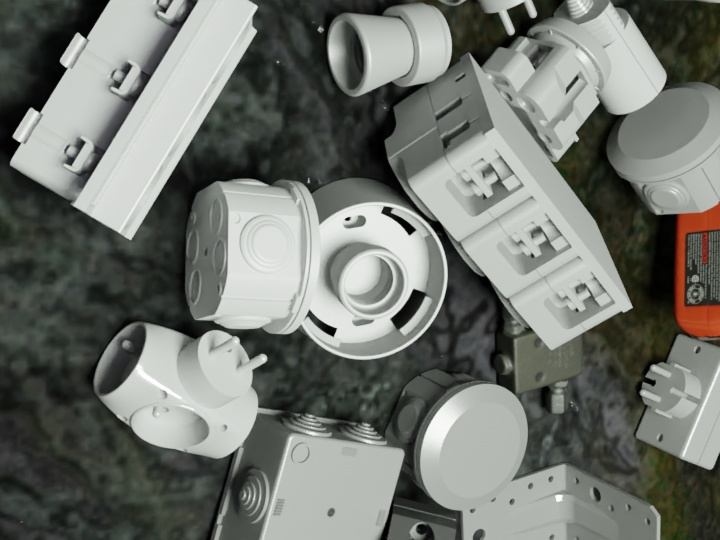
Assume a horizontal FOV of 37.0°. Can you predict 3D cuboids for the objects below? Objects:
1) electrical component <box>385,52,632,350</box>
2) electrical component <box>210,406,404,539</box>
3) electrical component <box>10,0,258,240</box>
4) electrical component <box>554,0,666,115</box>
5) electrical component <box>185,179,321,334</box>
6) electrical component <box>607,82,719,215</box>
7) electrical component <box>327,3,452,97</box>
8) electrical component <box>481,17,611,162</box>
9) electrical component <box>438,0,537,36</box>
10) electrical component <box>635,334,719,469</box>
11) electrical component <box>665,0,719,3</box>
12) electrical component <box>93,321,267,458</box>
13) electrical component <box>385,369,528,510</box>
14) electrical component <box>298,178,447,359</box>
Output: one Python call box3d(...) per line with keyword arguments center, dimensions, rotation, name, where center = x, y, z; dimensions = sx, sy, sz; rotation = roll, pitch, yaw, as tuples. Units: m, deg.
box3d(center=(0.084, -0.035, 0.618), dimensions=(0.062, 0.089, 0.150), rotation=(-32, 123, 18), name="electrical component")
box3d(center=(-0.029, 0.132, 0.621), dimensions=(0.100, 0.048, 0.099), rotation=(15, 91, -36), name="electrical component")
box3d(center=(-0.106, -0.084, 0.508), dimensions=(0.063, 0.079, 0.121), rotation=(30, 85, -4), name="electrical component")
box3d(center=(0.152, -0.140, 0.667), dimensions=(0.043, 0.043, 0.081), rotation=(-51, 122, -11), name="electrical component")
box3d(center=(-0.056, -0.008, 0.553), dimensions=(0.051, 0.080, 0.080), rotation=(4, 100, -27), name="electrical component")
box3d(center=(0.205, -0.078, 0.694), dimensions=(0.080, 0.080, 0.051), rotation=(-51, 127, -11), name="electrical component")
box3d(center=(0.016, -0.121, 0.589), dimensions=(0.055, 0.045, 0.045), rotation=(-16, 110, -28), name="electrical component")
box3d(center=(0.112, -0.112, 0.641), dimensions=(0.057, 0.058, 0.078), rotation=(-50, 130, -11), name="electrical component")
box3d(center=(0.079, -0.174, 0.614), dimensions=(0.077, 0.043, 0.079), rotation=(-39, 119, -18), name="electrical component")
box3d(center=(0.227, 0.088, 0.767), dimensions=(0.076, 0.047, 0.083), rotation=(23, 89, -33), name="electrical component")
box3d(center=(0.178, -0.223, 0.655), dimensions=(0.109, 0.056, 0.108), rotation=(-1, 103, -31), name="electrical component")
box3d(center=(-0.083, 0.056, 0.557), dimensions=(0.077, 0.079, 0.044), rotation=(36, 38, -33), name="electrical component")
box3d(center=(0.060, 0.103, 0.666), dimensions=(0.080, 0.051, 0.080), rotation=(-8, 106, -30), name="electrical component")
box3d(center=(0.000, 0.000, 0.612), dimensions=(0.099, 0.064, 0.099), rotation=(-5, 106, -16), name="electrical component")
